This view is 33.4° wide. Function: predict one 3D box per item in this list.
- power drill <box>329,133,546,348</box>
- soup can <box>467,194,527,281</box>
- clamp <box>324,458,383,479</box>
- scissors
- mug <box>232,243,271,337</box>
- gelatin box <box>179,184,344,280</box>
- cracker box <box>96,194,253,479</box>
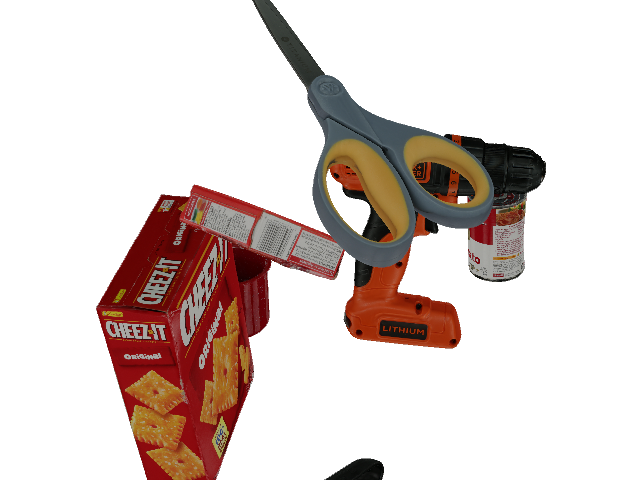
[{"bbox_3d":[0.095,-0.002,0.934,0.184,0.188,0.057,6,17,5],"label":"power drill"},{"bbox_3d":[0.206,-0.012,1.247,0.068,0.102,0.068,-4,30,2],"label":"soup can"},{"bbox_3d":[-0.044,0.195,0.643,0.210,0.036,0.164,-4,28,2],"label":"clamp"},{"bbox_3d":[0.024,-0.068,0.540,0.096,0.202,0.016,-2,-41,-14],"label":"scissors"},{"bbox_3d":[-0.107,0.066,1.219,0.093,0.081,0.117,14,34,25],"label":"mug"},{"bbox_3d":[-0.037,-0.005,0.712,0.073,0.030,0.089,21,0,43],"label":"gelatin box"},{"bbox_3d":[-0.120,0.092,0.961,0.072,0.214,0.164,3,37,12],"label":"cracker box"}]
